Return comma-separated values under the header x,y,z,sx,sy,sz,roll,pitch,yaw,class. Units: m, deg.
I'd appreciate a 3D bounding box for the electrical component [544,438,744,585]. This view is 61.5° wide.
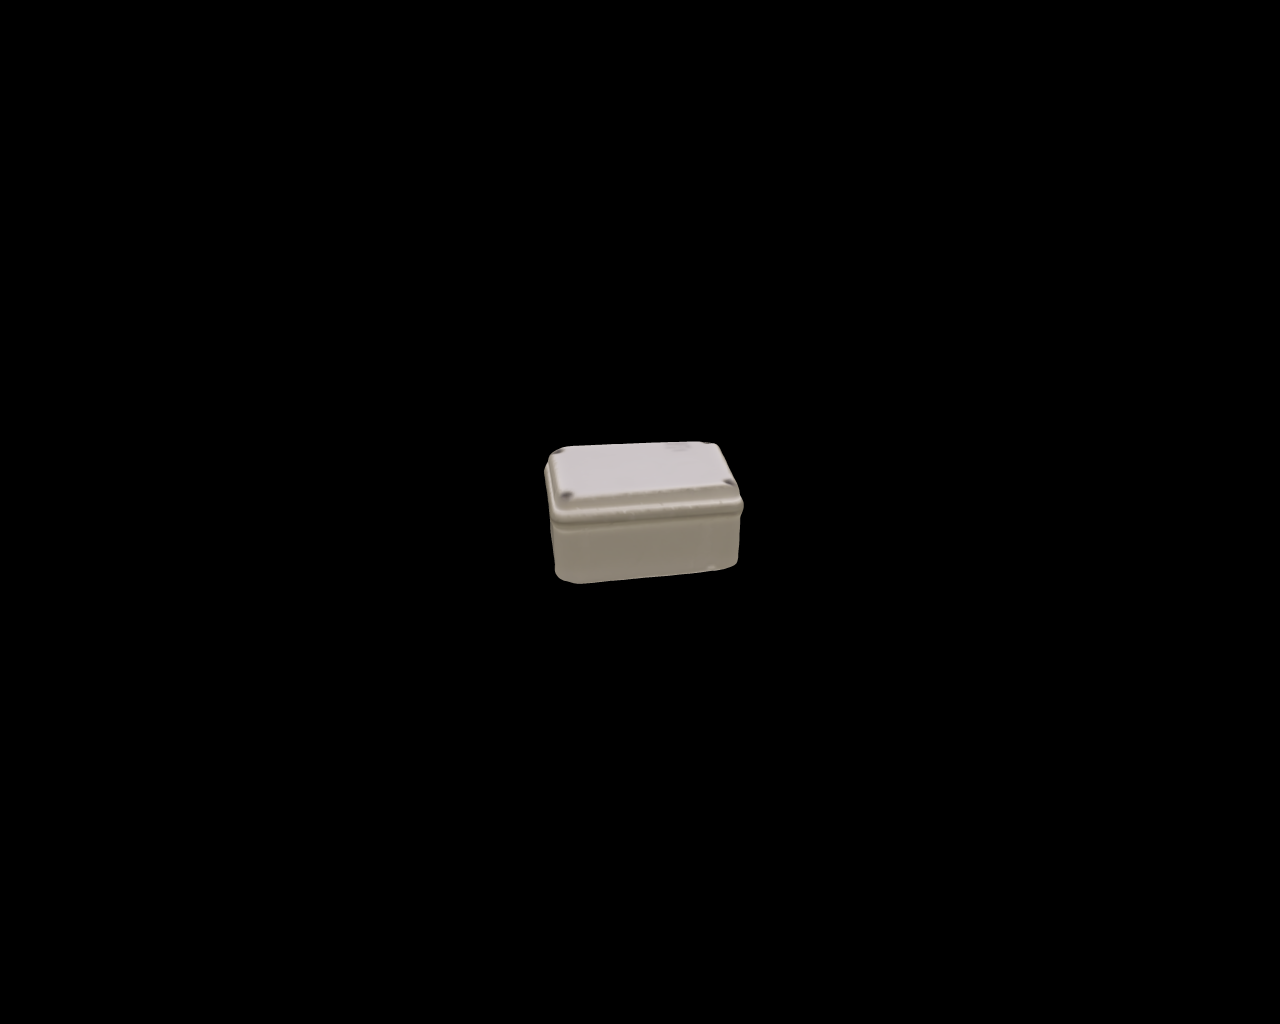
x,y,z,sx,sy,sz,roll,pitch,yaw,class
0.001,-0.003,0.650,0.113,0.057,0.078,-4,28,-7,electrical component
